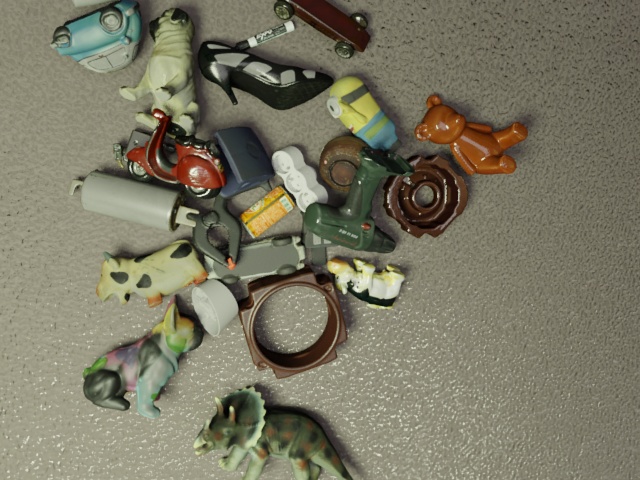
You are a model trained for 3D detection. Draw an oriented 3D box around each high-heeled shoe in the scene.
[{"bbox_3d":[-0.104,-0.328,1.029,0.249,0.086,0.145,-16,72,-28],"label":"high-heeled shoe"}]

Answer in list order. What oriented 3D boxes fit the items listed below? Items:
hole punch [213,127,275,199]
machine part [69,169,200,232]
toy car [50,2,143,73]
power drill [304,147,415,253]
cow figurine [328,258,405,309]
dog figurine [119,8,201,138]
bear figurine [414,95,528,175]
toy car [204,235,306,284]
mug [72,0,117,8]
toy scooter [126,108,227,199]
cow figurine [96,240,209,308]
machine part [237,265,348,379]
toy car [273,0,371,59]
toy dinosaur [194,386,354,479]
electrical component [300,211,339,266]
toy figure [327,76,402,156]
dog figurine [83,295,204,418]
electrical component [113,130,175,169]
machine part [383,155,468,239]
[{"bbox_3d":[-0.146,-0.151,1.000,0.116,0.092,0.142,-27,86,-32],"label":"hole punch"},{"bbox_3d":[-0.335,-0.071,0.971,0.243,0.079,0.079,15,95,4],"label":"machine part"},{"bbox_3d":[-0.373,-0.344,0.932,0.162,0.109,0.102,-24,121,0],"label":"toy car"},{"bbox_3d":[0.096,-0.070,1.036,0.232,0.086,0.207,10,128,-32],"label":"power drill"},{"bbox_3d":[0.088,0.091,1.130,0.167,0.068,0.098,12,102,-14],"label":"cow figurine"},{"bbox_3d":[-0.257,-0.298,0.980,0.121,0.172,0.190,11,66,9],"label":"dog figurine"},{"bbox_3d":[0.304,-0.219,1.102,0.195,0.132,0.120,33,72,-21],"label":"bear figurine"},{"bbox_3d":[-0.128,0.038,1.067,0.202,0.056,0.073,-10,100,-5],"label":"toy car"},{"bbox_3d":[-0.374,-0.449,0.915,0.107,0.110,0.080,-17,98,-24],"label":"mug"},{"bbox_3d":[-0.246,-0.152,0.932,0.184,0.075,0.135,15,118,3],"label":"toy scooter"},{"bbox_3d":[-0.323,0.061,1.010,0.195,0.085,0.127,-26,84,-17],"label":"cow figurine"},{"bbox_3d":[-0.056,0.166,1.095,0.201,0.087,0.201,-17,101,-10],"label":"machine part"},{"bbox_3d":[0.004,-0.426,1.032,0.202,0.053,0.089,28,71,-17],"label":"toy car"},{"bbox_3d":[-0.073,0.420,1.121,0.405,0.131,0.192,15,96,-21],"label":"toy dinosaur"},{"bbox_3d":[-0.002,-0.003,1.101,0.075,0.048,0.119,-1,97,-13],"label":"electrical component"},{"bbox_3d":[0.091,-0.243,1.069,0.180,0.082,0.089,42,68,-9],"label":"toy figure"},{"bbox_3d":[-0.333,0.210,1.028,0.191,0.108,0.219,18,90,-13],"label":"dog figurine"},{"bbox_3d":[-0.330,-0.160,0.998,0.102,0.045,0.078,24,94,-16],"label":"electrical component"},{"bbox_3d":[0.219,-0.093,1.136,0.179,0.056,0.179,-2,100,-12],"label":"machine part"}]
